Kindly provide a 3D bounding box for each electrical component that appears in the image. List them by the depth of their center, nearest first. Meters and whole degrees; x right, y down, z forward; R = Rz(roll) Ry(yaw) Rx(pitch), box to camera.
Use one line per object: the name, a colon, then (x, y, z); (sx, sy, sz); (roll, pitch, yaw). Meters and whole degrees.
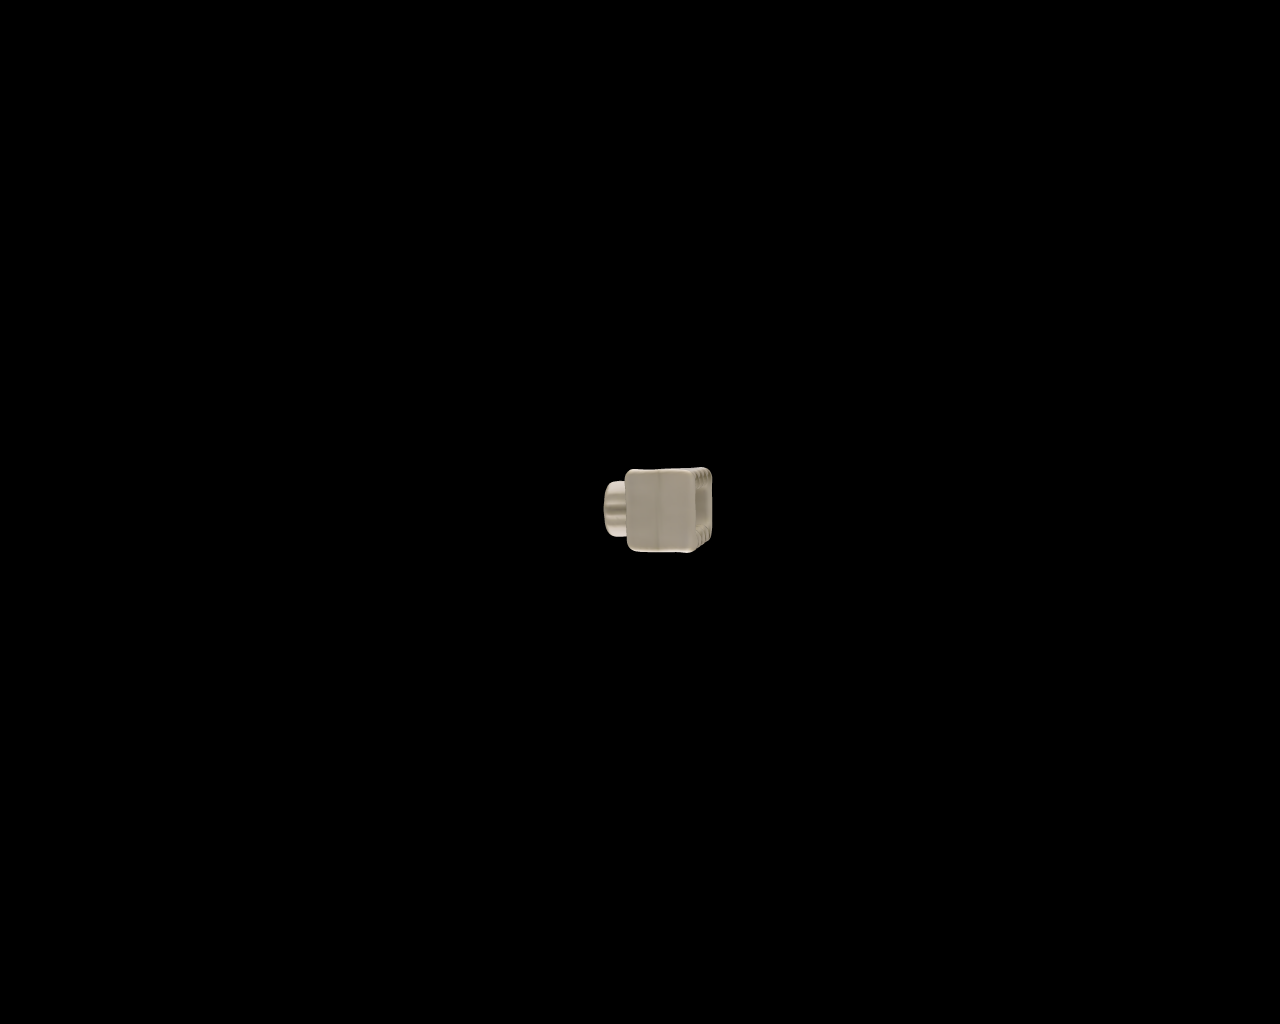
electrical component: (0.001, -0.003, 0.650); (0.076, 0.047, 0.083); (1, 3, 11)
